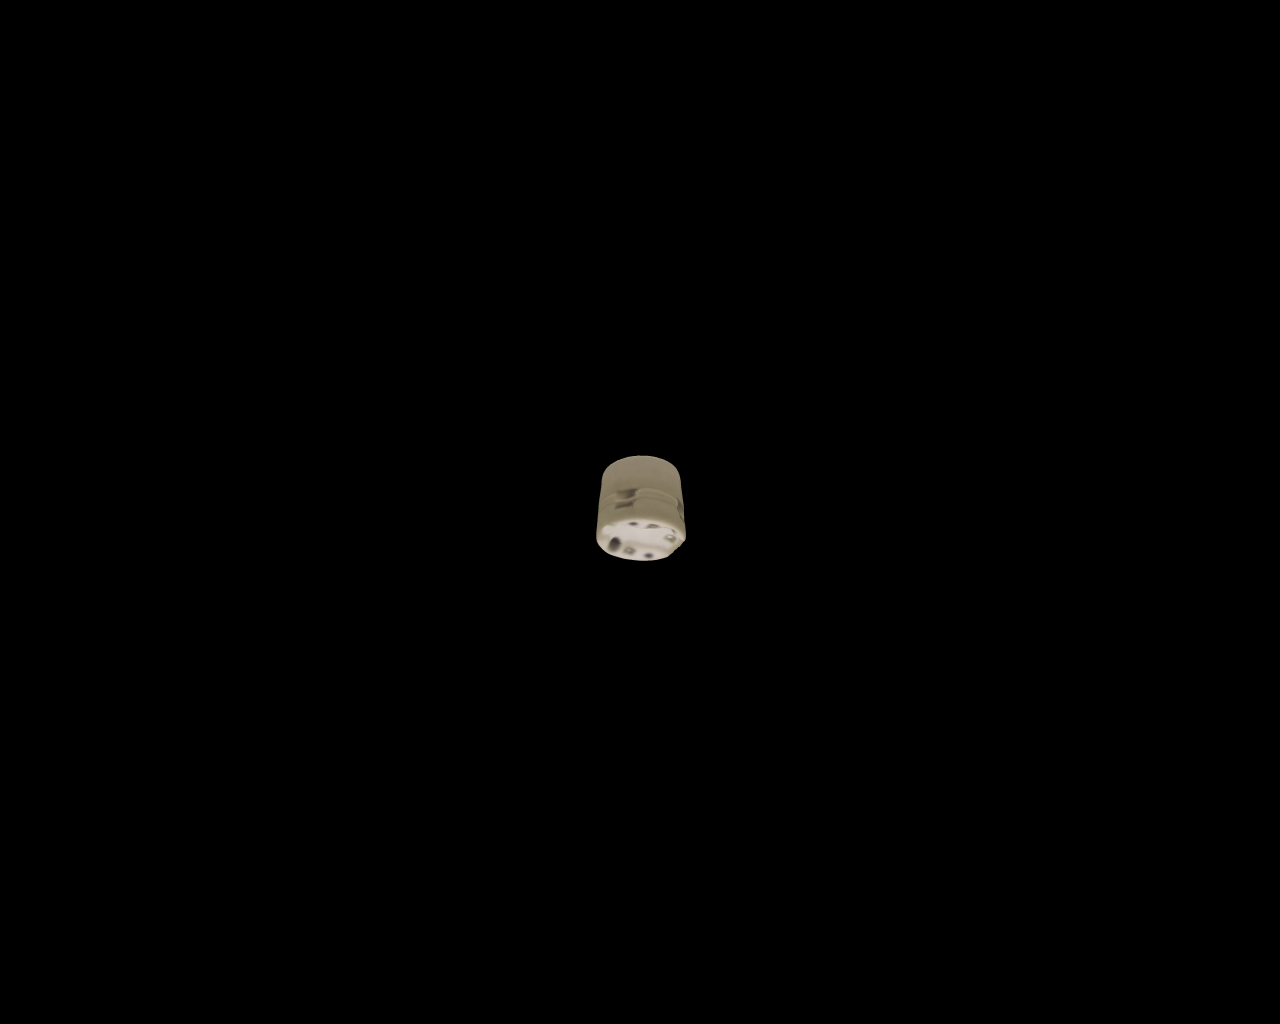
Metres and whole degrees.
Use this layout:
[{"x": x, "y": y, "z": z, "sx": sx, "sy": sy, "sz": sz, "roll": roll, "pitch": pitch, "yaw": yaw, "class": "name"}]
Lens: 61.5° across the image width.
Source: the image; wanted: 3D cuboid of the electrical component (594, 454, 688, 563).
[{"x": 0.001, "y": -0.003, "z": 0.650, "sx": 0.055, "sy": 0.047, "sz": 0.055, "roll": 0, "pitch": -31, "yaw": 0, "class": "electrical component"}]
